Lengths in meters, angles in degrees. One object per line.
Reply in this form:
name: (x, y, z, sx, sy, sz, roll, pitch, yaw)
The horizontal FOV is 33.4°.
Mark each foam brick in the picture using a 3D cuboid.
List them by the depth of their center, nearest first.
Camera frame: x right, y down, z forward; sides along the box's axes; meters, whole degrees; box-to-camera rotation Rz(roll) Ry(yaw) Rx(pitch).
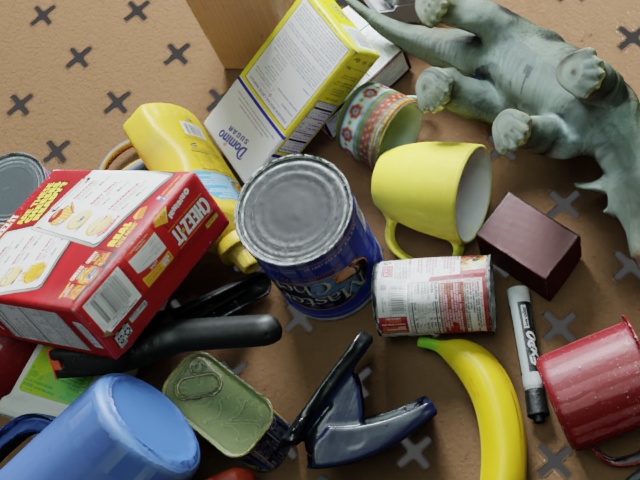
foam brick: (0.184, 0.005, 0.937, 0.078, 0.053, 0.051, 36, 80, 25)

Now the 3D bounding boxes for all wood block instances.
wood block: (-0.079, -0.261, 1.041, 0.091, 0.206, 0.090, 0, 67, 15)

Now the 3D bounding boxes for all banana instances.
banana: (0.139, 0.162, 0.892, 0.070, 0.037, 0.198, -28, 58, 26)

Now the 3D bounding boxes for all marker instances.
marker: (0.179, 0.098, 0.916, 0.020, 0.020, 0.121, -10, 65, 11)

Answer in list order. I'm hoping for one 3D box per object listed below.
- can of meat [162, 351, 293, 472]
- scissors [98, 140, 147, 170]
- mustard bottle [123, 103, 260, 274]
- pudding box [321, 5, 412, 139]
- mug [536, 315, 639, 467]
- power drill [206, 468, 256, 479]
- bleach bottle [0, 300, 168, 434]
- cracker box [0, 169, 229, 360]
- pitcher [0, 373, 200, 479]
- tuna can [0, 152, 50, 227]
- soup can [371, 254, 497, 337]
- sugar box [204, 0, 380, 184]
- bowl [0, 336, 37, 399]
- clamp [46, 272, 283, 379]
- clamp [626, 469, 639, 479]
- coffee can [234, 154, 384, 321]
can of meat: (-0.077, 0.152, 0.926, 0.102, 0.084, 0.057, 33, 79, 25)
scissors: (-0.228, -0.025, 1.074, 0.096, 0.016, 0.201, 38, 75, 22)
mustard bottle: (-0.110, -0.045, 1.016, 0.058, 0.096, 0.192, -44, 62, 17)
pudding box: (0.020, -0.169, 1.069, 0.113, 0.039, 0.090, -43, 63, -3)
mug: (0.230, 0.129, 0.858, 0.081, 0.093, 0.117, -24, 99, 10)
power drill: (-0.064, 0.288, 0.877, 0.184, 0.057, 0.188, -23, 63, 5)
bleach bottle: (-0.202, 0.068, 1.012, 0.103, 0.068, 0.250, 15, 69, 21)
cracker box: (-0.207, 0.015, 0.940, 0.214, 0.072, 0.164, 3, 47, 44)
pitcher: (-0.218, 0.217, 0.872, 0.149, 0.145, 0.243, 42, 103, -8)
tuna can: (-0.316, -0.046, 1.108, 0.086, 0.033, 0.086, -6, 66, 13)
soup can: (0.100, 0.049, 0.930, 0.102, 0.068, 0.068, -4, 66, 12)
sugar box: (-0.030, -0.143, 1.025, 0.176, 0.048, 0.093, -49, 59, 27)
bowl: (-0.336, 0.082, 1.046, 0.162, 0.055, 0.162, -6, 66, 13)
clamp: (-0.131, 0.078, 0.933, 0.210, 0.164, 0.036, -14, 102, 5)
clamp: (0.323, 0.201, 0.820, 0.172, 0.039, 0.120, -15, 58, 15)
coffee can: (-0.006, 0.001, 0.942, 0.103, 0.140, 0.103, -6, 66, 13)
